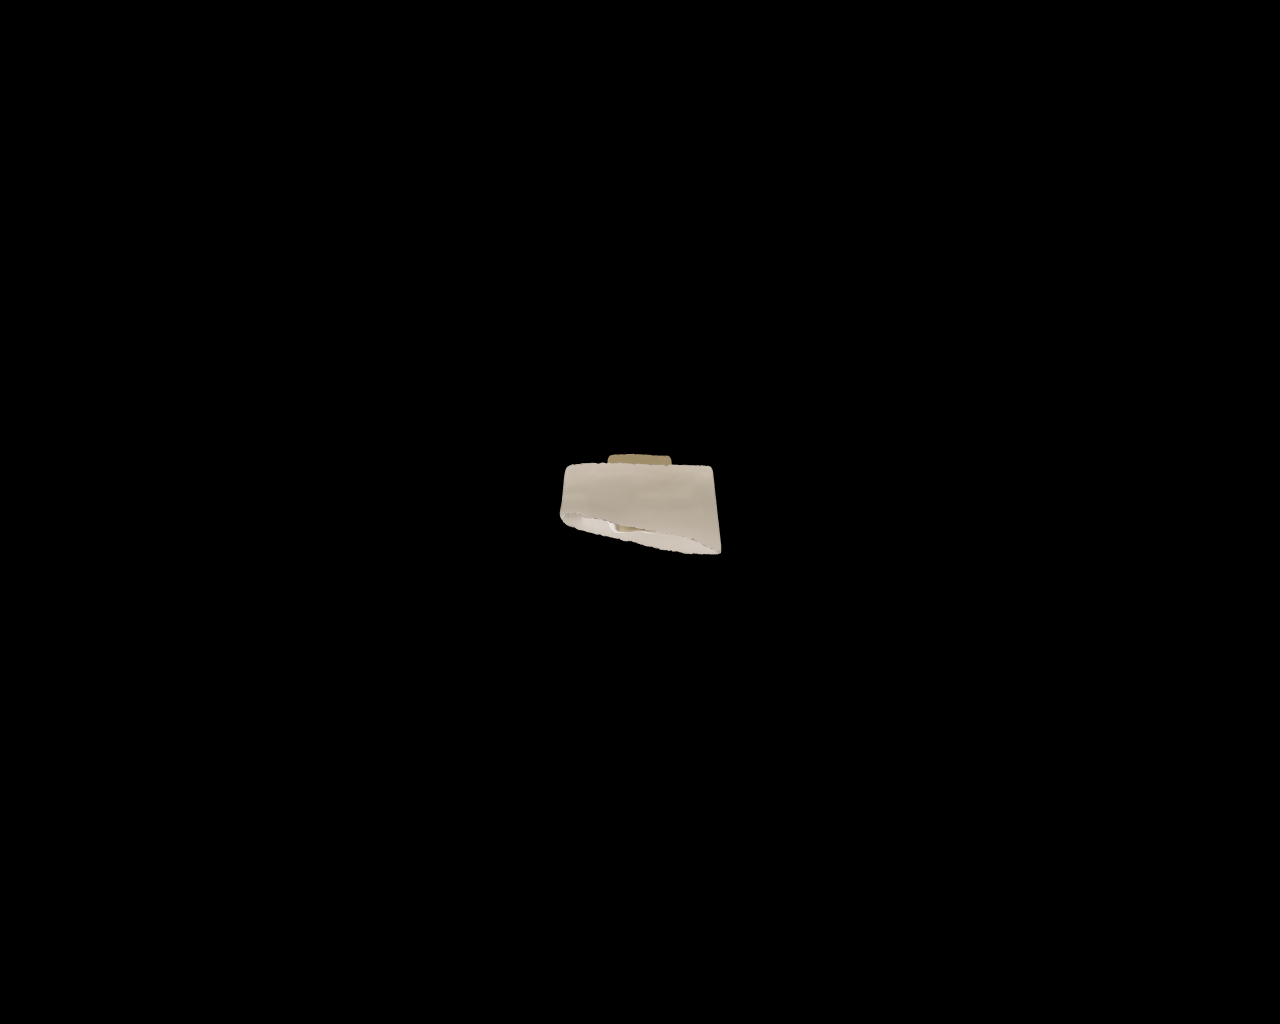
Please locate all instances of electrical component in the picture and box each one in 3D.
[{"bbox_3d":[0.001,-0.003,0.650,0.099,0.064,0.099,0,-2,0],"label":"electrical component"}]
